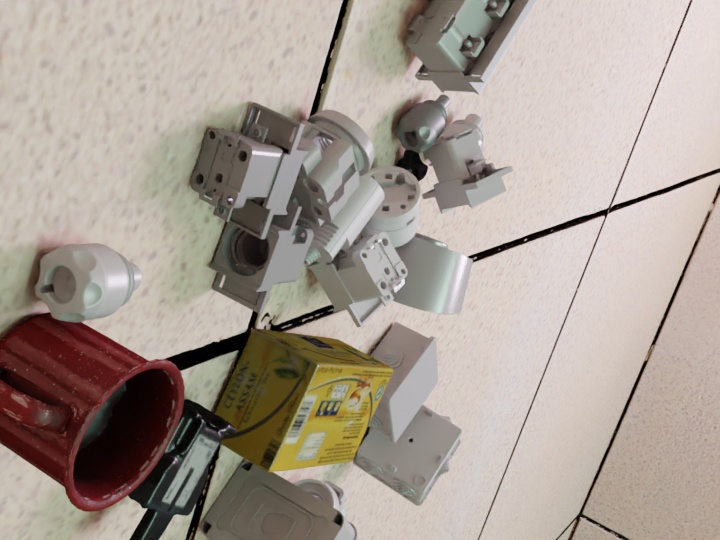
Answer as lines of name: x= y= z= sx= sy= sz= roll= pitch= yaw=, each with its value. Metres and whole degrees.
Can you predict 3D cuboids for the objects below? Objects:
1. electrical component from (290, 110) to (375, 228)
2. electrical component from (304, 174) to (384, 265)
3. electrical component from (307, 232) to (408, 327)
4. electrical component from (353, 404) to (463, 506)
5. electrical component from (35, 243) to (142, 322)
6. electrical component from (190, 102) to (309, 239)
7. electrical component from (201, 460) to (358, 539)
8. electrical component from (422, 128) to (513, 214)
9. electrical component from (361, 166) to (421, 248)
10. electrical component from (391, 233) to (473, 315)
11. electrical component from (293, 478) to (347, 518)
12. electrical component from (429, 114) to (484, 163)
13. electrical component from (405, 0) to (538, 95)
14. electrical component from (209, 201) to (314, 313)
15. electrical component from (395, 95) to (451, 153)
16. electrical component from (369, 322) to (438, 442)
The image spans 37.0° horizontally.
electrical component: x=-0.026 y=-0.076 z=0.764 sx=0.057 sy=0.058 sz=0.078 roll=-50 pitch=154 yaw=-23
electrical component: x=-0.021 y=-0.037 z=0.832 sx=0.081 sy=0.043 sz=0.043 roll=-54 pitch=155 yaw=-21
electrical component: x=0.000 y=0.000 z=0.874 sx=0.042 sy=0.064 sz=0.081 roll=-44 pitch=110 yaw=-42
electrical component: x=0.052 y=0.189 z=1.152 sx=0.099 sy=0.100 sz=0.048 roll=-54 pitch=168 yaw=-22
electrical component: x=-0.149 y=0.006 z=0.608 sx=0.062 sy=0.043 sz=0.043 roll=-9 pitch=122 yaw=-65
electrical component: x=-0.073 y=-0.065 z=0.697 sx=0.064 sy=0.042 sz=0.081 roll=-5 pitch=118 yaw=-62
electrical component: x=-0.067 y=0.224 z=0.916 sx=0.078 sy=0.113 sz=0.057 roll=-56 pitch=153 yaw=-19
electrical component: x=0.087 y=-0.087 z=0.929 sx=0.042 sy=0.081 sz=0.063 roll=-28 pitch=101 yaw=-30
electrical component: x=0.023 y=-0.051 z=0.899 sx=0.055 sy=0.055 sz=0.047 roll=-52 pitch=158 yaw=-26
electrical component: x=0.049 y=0.001 z=0.954 sx=0.099 sy=0.099 sz=0.064 roll=23 pitch=86 yaw=-67
electrical component: x=-0.047 y=0.237 z=1.043 sx=0.078 sy=0.058 sz=0.057 roll=-53 pitch=158 yaw=-22
electrical component: x=0.094 y=-0.118 z=0.992 sx=0.062 sy=0.048 sz=0.048 roll=-58 pitch=157 yaw=-33
electrical component: x=0.093 y=-0.209 z=0.862 sx=0.063 sy=0.079 sz=0.121 roll=42 pitch=73 yaw=-36
electrical component: x=-0.067 y=-0.015 z=0.761 sx=0.064 sy=0.042 sz=0.081 roll=-4 pitch=118 yaw=-65
electrical component: x=0.058 y=-0.129 z=0.917 sx=0.061 sy=0.035 sz=0.035 roll=-50 pitch=153 yaw=-35
electrical component: x=0.036 y=0.113 z=1.101 sx=0.099 sy=0.048 sz=0.099 roll=-51 pitch=154 yaw=-28
